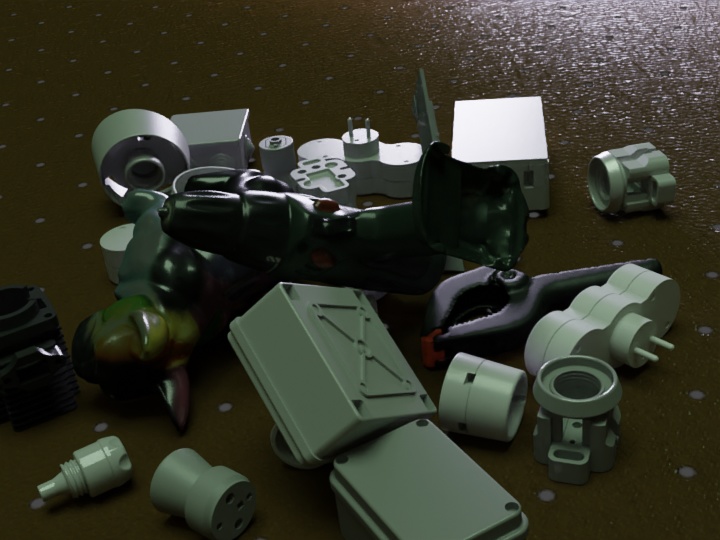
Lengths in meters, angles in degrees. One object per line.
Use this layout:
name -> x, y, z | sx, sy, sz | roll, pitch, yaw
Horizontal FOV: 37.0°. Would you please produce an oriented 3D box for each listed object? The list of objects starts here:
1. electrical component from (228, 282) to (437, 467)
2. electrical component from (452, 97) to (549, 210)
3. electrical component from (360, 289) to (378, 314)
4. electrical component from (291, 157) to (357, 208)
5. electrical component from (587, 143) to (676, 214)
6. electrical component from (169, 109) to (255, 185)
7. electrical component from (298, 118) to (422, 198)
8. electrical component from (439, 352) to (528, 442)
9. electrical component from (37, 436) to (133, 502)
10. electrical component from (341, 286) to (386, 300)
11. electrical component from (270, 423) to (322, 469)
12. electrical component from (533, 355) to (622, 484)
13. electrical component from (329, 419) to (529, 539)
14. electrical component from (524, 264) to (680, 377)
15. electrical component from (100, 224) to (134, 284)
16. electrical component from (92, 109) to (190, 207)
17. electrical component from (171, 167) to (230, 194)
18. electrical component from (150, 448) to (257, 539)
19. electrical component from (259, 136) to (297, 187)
electrical component -> -0.017, 0.067, 0.709 | 0.108, 0.056, 0.109 | 57, 23, 21
electrical component -> 0.138, -0.112, 1.062 | 0.089, 0.061, 0.150 | -2, 31, 8
electrical component -> -0.026, 0.050, 0.820 | 0.096, 0.061, 0.061 | 5, 32, 19
electrical component -> -0.032, -0.066, 1.023 | 0.058, 0.057, 0.078 | -17, 32, -16
electrical component -> 0.248, -0.084, 0.998 | 0.057, 0.058, 0.078 | -9, 30, -10
electrical component -> -0.166, -0.134, 1.175 | 0.100, 0.048, 0.099 | -4, 30, 4
electrical component -> 0.002, -0.119, 1.091 | 0.138, 0.073, 0.052 | 6, 32, 20
electrical component -> 0.086, 0.089, 0.741 | 0.047, 0.055, 0.055 | 12, 35, 22
electrical component -> -0.188, 0.139, 0.729 | 0.061, 0.035, 0.035 | -23, 34, -21
electrical component -> 0.000, 0.000, 0.918 | 0.043, 0.043, 0.081 | -18, 32, -18
electrical component -> -0.033, 0.103, 0.754 | 0.044, 0.044, 0.065 | 0, 26, 12
electrical component -> 0.145, 0.094, 0.715 | 0.058, 0.057, 0.078 | 6, 32, 20
electrical component -> 0.040, 0.148, 0.643 | 0.078, 0.057, 0.113 | -21, 33, -23
electrical component -> 0.193, 0.048, 0.789 | 0.138, 0.052, 0.074 | -28, 36, -32
electrical component -> -0.168, -0.032, 0.976 | 0.138, 0.073, 0.052 | -3, 31, 7
electrical component -> -0.223, -0.111, 1.101 | 0.099, 0.099, 0.064 | -11, 37, -8
electrical component -> -0.140, -0.057, 1.049 | 0.099, 0.064, 0.099 | 7, 31, -4
electrical component -> -0.100, 0.145, 0.691 | 0.055, 0.045, 0.045 | 18, 38, 35
electrical component -> -0.081, -0.102, 1.087 | 0.044, 0.065, 0.044 | -5, 30, 3
